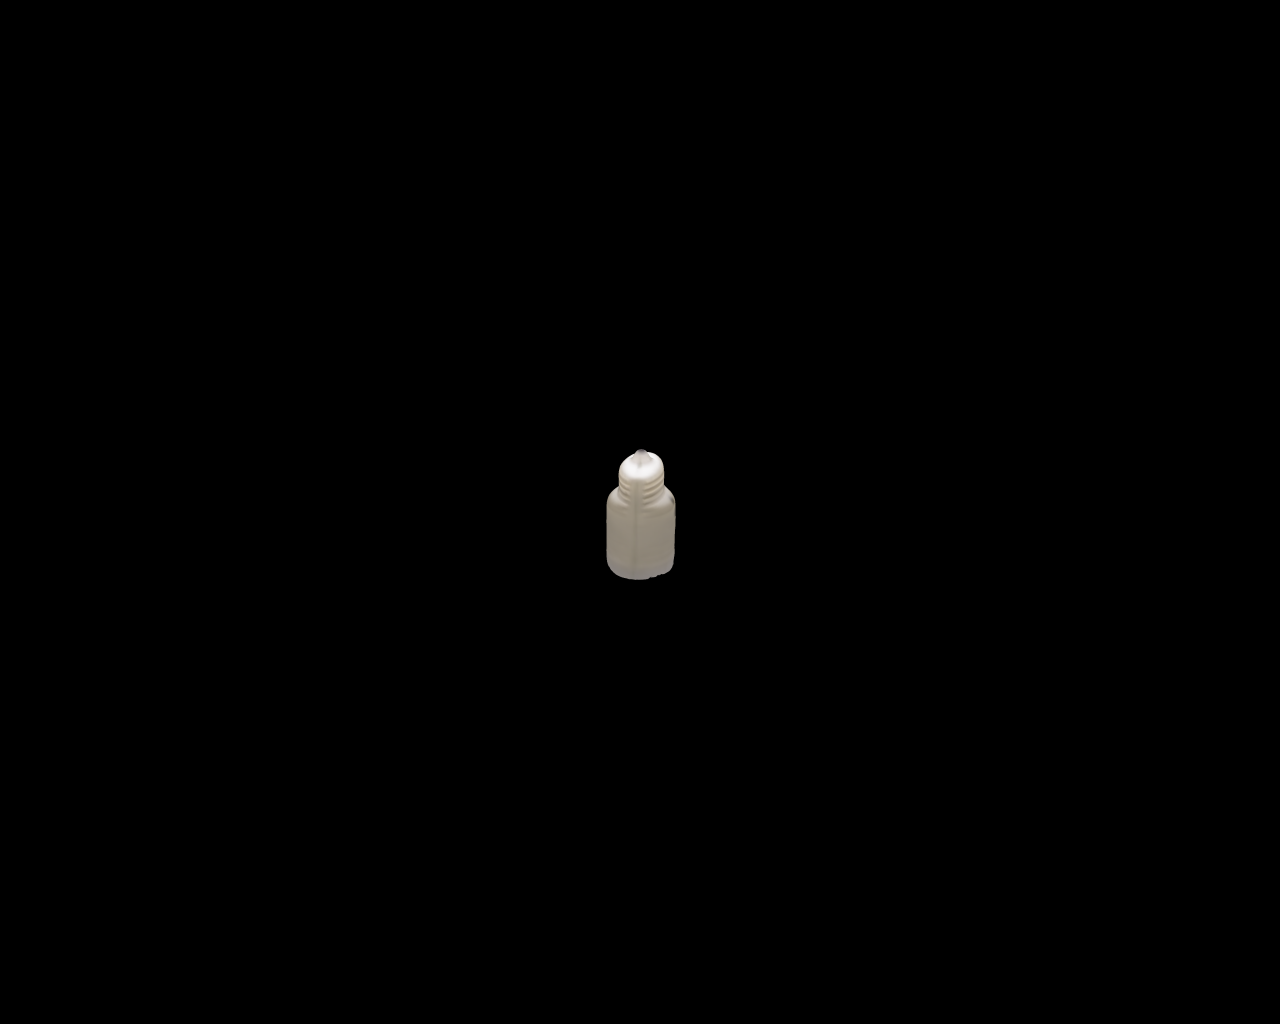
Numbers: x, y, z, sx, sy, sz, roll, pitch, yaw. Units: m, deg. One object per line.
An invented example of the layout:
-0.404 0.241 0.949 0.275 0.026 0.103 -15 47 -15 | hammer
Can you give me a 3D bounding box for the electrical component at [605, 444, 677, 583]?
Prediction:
0.001 -0.003 0.650 0.043 0.080 0.043 0 28 0 | electrical component
